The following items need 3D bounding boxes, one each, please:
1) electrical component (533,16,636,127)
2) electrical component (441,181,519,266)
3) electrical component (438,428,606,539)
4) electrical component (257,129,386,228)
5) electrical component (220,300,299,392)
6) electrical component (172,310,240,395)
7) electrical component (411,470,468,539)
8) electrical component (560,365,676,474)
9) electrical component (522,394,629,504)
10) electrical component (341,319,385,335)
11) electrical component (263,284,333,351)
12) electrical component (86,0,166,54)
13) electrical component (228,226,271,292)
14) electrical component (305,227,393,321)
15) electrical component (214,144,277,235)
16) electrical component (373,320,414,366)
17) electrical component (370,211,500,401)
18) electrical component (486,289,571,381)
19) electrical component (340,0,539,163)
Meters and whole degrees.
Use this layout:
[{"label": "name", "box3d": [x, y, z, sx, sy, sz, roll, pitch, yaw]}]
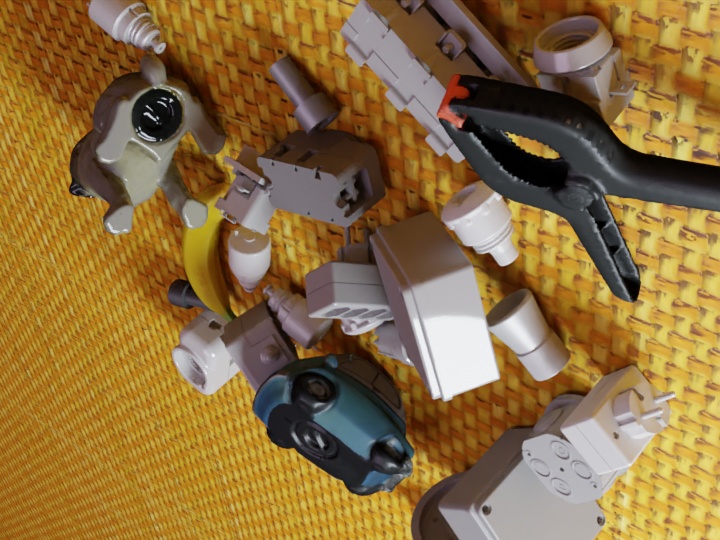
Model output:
[{"label": "electrical component", "box3d": [0.133, -0.120, 0.653, 0.066, 0.048, 0.055, 12, 140, 42]}, {"label": "electrical component", "box3d": [0.093, -0.032, 0.789, 0.048, 0.048, 0.062, -12, 121, 53]}, {"label": "electrical component", "box3d": [0.139, 0.207, 0.915, 0.108, 0.109, 0.056, 57, 149, -12]}, {"label": "electrical component", "box3d": [-0.029, -0.077, 0.870, 0.089, 0.056, 0.050, 17, 135, 39]}, {"label": "electrical component", "box3d": [-0.100, 0.079, 1.067, 0.061, 0.061, 0.096, 58, 179, -14]}, {"label": "electrical component", "box3d": [-0.169, 0.092, 1.197, 0.054, 0.059, 0.095, 37, 145, 17]}, {"label": "electrical component", "box3d": [0.107, 0.246, 0.997, 0.108, 0.108, 0.060, 14, 139, 41]}, {"label": "electrical component", "box3d": [0.199, 0.105, 0.783, 0.047, 0.066, 0.077, 50, 146, -2]}, {"label": "electrical component", "box3d": [0.175, 0.144, 0.863, 0.080, 0.051, 0.080, 30, 142, 26]}, {"label": "electrical component", "box3d": [-0.004, 0.023, 0.955, 0.048, 0.048, 0.062, -15, 104, 54]}, {"label": "electrical component", "box3d": [-0.062, 0.042, 1.042, 0.078, 0.040, 0.040, 40, 146, 13]}, {"label": "electrical component", "box3d": [-0.202, -0.217, 0.942, 0.078, 0.040, 0.040, 41, 146, 12]}, {"label": "electrical component", "box3d": [-0.107, -0.008, 1.043, 0.040, 0.040, 0.078, 33, 144, 22]}, {"label": "electrical component", "box3d": [0.000, 0.000, 0.908, 0.047, 0.083, 0.075, -27, 64, 56]}, {"label": "electrical component", "box3d": [-0.090, -0.067, 0.932, 0.042, 0.063, 0.081, 32, -176, 24]}, {"label": "electrical component", "box3d": [0.039, 0.062, 0.949, 0.046, 0.040, 0.040, 7, 129, 53]}, {"label": "electrical component", "box3d": [0.057, 0.026, 0.830, 0.108, 0.056, 0.108, -118, 10, -61]}, {"label": "electrical component", "box3d": [0.132, 0.053, 0.831, 0.065, 0.044, 0.044, 51, 147, -12]}, {"label": "electrical component", "box3d": [0.050, -0.136, 0.713, 0.121, 0.063, 0.079, 48, 147, 1]}]
